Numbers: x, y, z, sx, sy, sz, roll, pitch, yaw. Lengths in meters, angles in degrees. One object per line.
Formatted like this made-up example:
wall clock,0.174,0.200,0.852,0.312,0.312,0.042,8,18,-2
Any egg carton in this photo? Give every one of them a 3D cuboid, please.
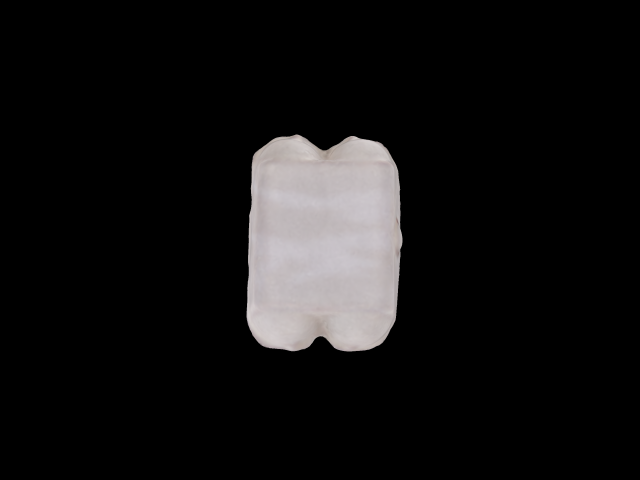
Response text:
egg carton,0.004,0.001,0.400,0.107,0.069,0.150,0,82,0
